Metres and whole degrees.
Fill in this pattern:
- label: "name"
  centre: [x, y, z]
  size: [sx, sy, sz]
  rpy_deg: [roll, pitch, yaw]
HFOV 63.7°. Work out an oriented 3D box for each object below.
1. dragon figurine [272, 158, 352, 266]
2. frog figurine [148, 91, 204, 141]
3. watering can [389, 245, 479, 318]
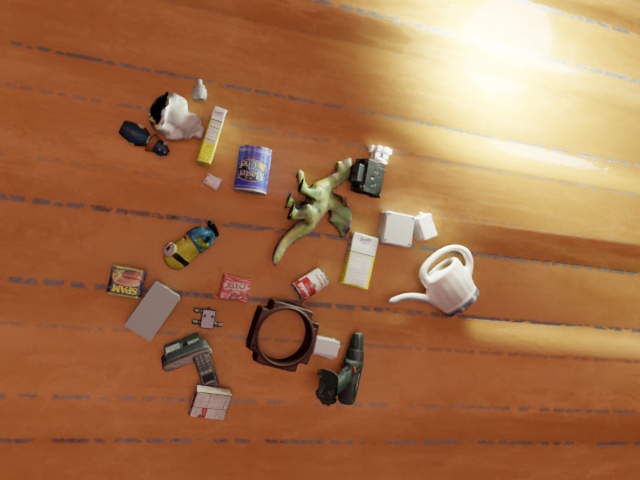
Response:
- label: "dragon figurine"
  centre: [0.005, -0.084, 1.664]
  size: [0.241, 0.122, 0.413]
  rpy_deg: [21, 83, -23]
- label: "frog figurine"
  centre: [-0.429, -0.366, 1.561]
  size: [0.158, 0.122, 0.139]
  rpy_deg: [15, 73, -52]
- label: "watering can"
  centre: [0.408, 0.172, 1.762]
  size: [0.350, 0.104, 0.223]
  rpy_deg: [-38, 99, -15]
